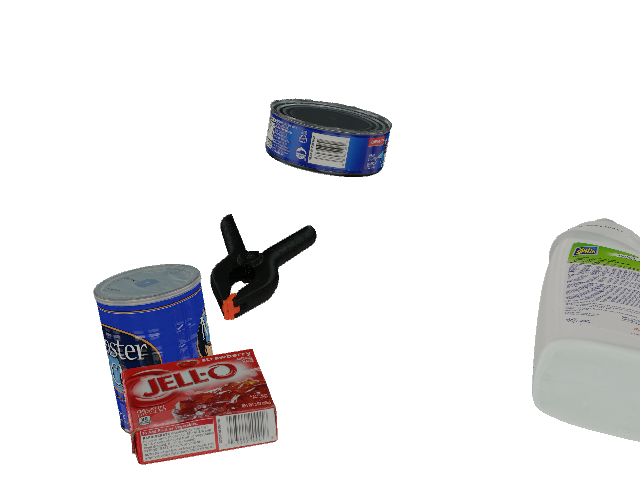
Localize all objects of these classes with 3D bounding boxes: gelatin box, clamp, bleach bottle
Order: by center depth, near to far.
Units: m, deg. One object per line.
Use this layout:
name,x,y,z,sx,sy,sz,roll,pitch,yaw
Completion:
gelatin box,-0.078,0.103,0.674,0.089,0.030,0.073,-7,25,-12
bleach bottle,0.213,0.046,0.780,0.102,0.068,0.250,12,26,11
clamp,-0.071,0.028,1.257,0.120,0.039,0.171,-2,41,10

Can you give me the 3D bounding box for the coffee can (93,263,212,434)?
coffee can,-0.156,0.105,1.035,0.103,0.140,0.103,-7,16,2

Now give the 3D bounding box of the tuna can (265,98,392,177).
tuna can,0.005,-0.072,0.744,0.086,0.034,0.086,9,18,-3
